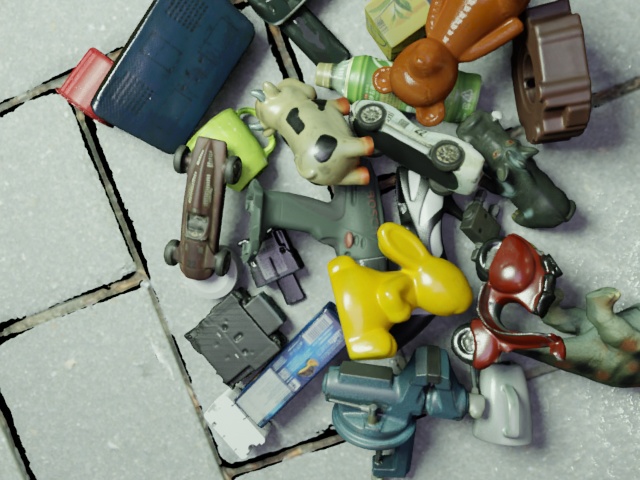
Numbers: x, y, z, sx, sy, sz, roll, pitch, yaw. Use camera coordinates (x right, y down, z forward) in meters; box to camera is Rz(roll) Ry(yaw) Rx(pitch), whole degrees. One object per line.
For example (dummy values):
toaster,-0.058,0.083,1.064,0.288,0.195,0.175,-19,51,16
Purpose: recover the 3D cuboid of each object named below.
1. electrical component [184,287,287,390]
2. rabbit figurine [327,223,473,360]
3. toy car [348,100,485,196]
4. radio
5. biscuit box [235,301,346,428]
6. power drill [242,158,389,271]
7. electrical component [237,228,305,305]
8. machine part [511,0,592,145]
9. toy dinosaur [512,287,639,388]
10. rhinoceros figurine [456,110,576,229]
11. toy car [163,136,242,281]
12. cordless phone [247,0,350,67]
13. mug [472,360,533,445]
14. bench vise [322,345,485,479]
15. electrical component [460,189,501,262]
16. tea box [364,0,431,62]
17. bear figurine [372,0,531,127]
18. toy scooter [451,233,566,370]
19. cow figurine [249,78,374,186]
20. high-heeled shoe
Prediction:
electrical component,-0.117,0.139,0.806,0.134,0.058,0.115,-43,91,9
rabbit figurine,0.102,0.063,0.684,0.173,0.122,0.162,-11,78,5
toy car,0.122,-0.123,0.709,0.202,0.073,0.056,34,72,24
radio,-0.201,-0.239,0.741,0.131,0.073,0.229,32,93,-28
biscuit box,-0.034,0.182,0.797,0.059,0.063,0.202,45,98,2
power drill,-0.002,-0.002,0.740,0.207,0.086,0.232,2,87,-11
electrical component,-0.064,0.041,0.796,0.075,0.048,0.119,-21,91,9
machine part,0.281,-0.204,0.671,0.056,0.179,0.179,-8,94,11
toy dinosaur,0.430,0.129,0.712,0.405,0.131,0.192,-23,91,15
rhinoceros figurine,0.253,-0.089,0.713,0.073,0.112,0.190,-42,97,11
toy car,-0.161,-0.038,0.731,0.089,0.053,0.202,15,111,9
cordless phone,-0.004,-0.336,0.750,0.146,0.089,0.184,-44,100,7
mug,0.254,0.223,0.746,0.081,0.109,0.107,-1,82,12
bench vise,0.113,0.257,0.763,0.224,0.129,0.240,1,116,-2
electrical component,0.219,-0.018,0.736,0.063,0.021,0.094,38,67,-29
tea box,0.146,-0.319,0.712,0.170,0.098,0.068,-33,91,7
bear figurine,0.148,-0.239,0.622,0.120,0.132,0.196,44,100,11
toy scooter,0.251,0.083,0.671,0.135,0.075,0.184,13,79,45
cow figurine,-0.019,-0.147,0.714,0.127,0.195,0.085,-9,139,-18
high-heeled shoe,0.117,0.022,0.749,0.145,0.086,0.248,32,87,-5
